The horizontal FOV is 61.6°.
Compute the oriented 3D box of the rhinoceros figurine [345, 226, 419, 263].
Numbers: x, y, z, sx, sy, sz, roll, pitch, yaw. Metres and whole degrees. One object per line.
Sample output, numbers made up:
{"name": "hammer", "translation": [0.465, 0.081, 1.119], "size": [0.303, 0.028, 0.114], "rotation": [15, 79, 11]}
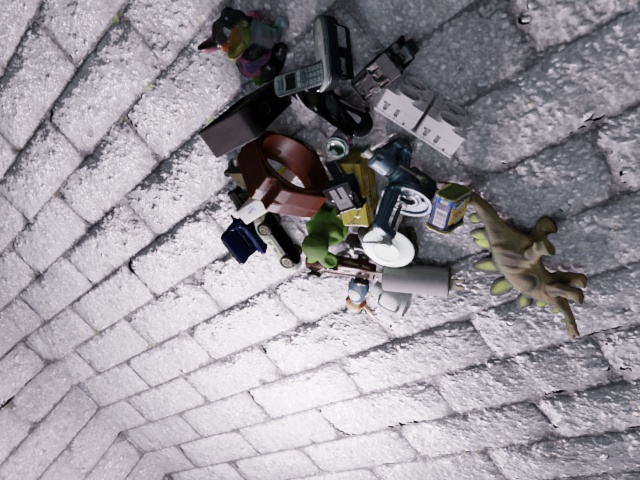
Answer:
{"name": "rhinoceros figurine", "translation": [0.159, 0.008, 1.378], "size": [0.191, 0.073, 0.111], "rotation": [10, 137, 18]}

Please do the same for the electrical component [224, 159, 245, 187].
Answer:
{"name": "electrical component", "translation": [-0.205, -0.181, 1.439], "size": [0.102, 0.045, 0.078], "rotation": [-1, 151, 30]}

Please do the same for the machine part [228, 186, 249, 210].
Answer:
{"name": "machine part", "translation": [-0.191, -0.116, 1.481], "size": [0.139, 0.039, 0.084], "rotation": [-10, 113, 33]}

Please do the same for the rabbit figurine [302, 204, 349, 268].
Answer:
{"name": "rabbit figurine", "translation": [-0.003, -0.004, 1.378], "size": [0.121, 0.170, 0.158], "rotation": [16, 128, 17]}

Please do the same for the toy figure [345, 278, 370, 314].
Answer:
{"name": "toy figure", "translation": [0.103, 0.161, 1.524], "size": [0.064, 0.058, 0.154], "rotation": [51, 146, 40]}

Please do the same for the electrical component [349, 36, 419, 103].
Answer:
{"name": "electrical component", "translation": [0.135, -0.352, 1.093], "size": [0.134, 0.115, 0.058], "rotation": [-30, 108, 40]}

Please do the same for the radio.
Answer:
{"name": "radio", "translation": [-0.161, -0.281, 1.220], "size": [0.131, 0.230, 0.073], "rotation": [-19, 116, 32]}

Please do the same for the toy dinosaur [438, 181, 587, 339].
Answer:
{"name": "toy dinosaur", "translation": [0.449, 0.035, 1.227], "size": [0.198, 0.105, 0.471], "rotation": [-29, 96, 43]}

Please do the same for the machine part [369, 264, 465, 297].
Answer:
{"name": "machine part", "translation": [0.247, 0.100, 1.379], "size": [0.243, 0.079, 0.079], "rotation": [6, 126, 16]}

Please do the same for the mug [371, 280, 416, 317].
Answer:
{"name": "mug", "translation": [0.189, 0.154, 1.447], "size": [0.107, 0.109, 0.080], "rotation": [29, 138, 22]}

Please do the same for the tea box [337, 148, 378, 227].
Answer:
{"name": "tea box", "translation": [0.090, -0.127, 1.292], "size": [0.068, 0.098, 0.169], "rotation": [3, 123, 24]}

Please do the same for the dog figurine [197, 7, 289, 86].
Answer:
{"name": "dog figurine", "translation": [-0.165, -0.401, 1.141], "size": [0.109, 0.219, 0.191], "rotation": [23, 130, 15]}

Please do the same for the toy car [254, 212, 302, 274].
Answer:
{"name": "toy car", "translation": [-0.116, 0.002, 1.504], "size": [0.056, 0.073, 0.201], "rotation": [-20, 113, 35]}

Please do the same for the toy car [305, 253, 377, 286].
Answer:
{"name": "toy car", "translation": [0.052, 0.069, 1.458], "size": [0.202, 0.053, 0.089], "rotation": [10, 83, 22]}

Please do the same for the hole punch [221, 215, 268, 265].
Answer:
{"name": "hole punch", "translation": [-0.200, -0.009, 1.511], "size": [0.092, 0.116, 0.142], "rotation": [-26, 113, 30]}

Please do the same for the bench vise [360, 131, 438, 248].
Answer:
{"name": "bench vise", "translation": [0.165, -0.100, 1.188], "size": [0.223, 0.240, 0.129], "rotation": [37, 154, -31]}

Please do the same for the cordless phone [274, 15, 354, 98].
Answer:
{"name": "cordless phone", "translation": [-0.027, -0.385, 1.154], "size": [0.184, 0.088, 0.146], "rotation": [-5, 93, 35]}

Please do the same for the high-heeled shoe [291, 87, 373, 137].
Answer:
{"name": "high-heeled shoe", "translation": [0.003, -0.291, 1.183], "size": [0.249, 0.145, 0.086], "rotation": [19, 129, 11]}

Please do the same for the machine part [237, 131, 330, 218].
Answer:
{"name": "machine part", "translation": [-0.080, -0.158, 1.266], "size": [0.201, 0.201, 0.087], "rotation": [6, 139, -37]}

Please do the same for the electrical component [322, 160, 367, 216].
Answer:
{"name": "electrical component", "translation": [0.048, -0.120, 1.222], "size": [0.075, 0.048, 0.119], "rotation": [-13, 119, 32]}
